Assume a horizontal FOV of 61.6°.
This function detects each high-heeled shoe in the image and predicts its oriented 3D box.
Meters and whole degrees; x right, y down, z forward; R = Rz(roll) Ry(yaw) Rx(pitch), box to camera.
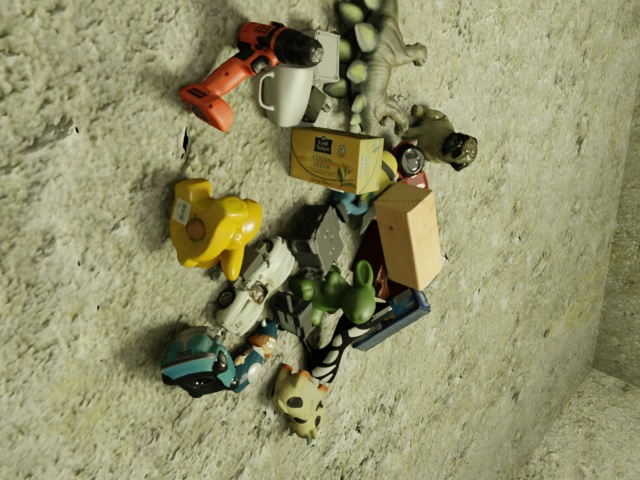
[{"bbox_3d":[0.070,0.229,1.160,0.145,0.249,0.086,56,23,-22],"label":"high-heeled shoe"}]

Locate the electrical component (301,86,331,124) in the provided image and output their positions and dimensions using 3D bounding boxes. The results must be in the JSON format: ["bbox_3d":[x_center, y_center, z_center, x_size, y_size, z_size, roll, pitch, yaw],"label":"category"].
[{"bbox_3d":[-0.017,-0.249,0.996,0.094,0.021,0.063,26,86,-50],"label":"electrical component"}]

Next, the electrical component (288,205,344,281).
[{"bbox_3d":[-0.002,-0.003,1.060,0.134,0.058,0.114,-63,146,-40],"label":"electrical component"}]

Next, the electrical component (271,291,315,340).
[{"bbox_3d":[-0.056,0.136,1.058,0.048,0.075,0.119,-47,139,-38],"label":"electrical component"}]

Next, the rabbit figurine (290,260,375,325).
[{"bbox_3d":[0.050,0.118,1.104,0.159,0.170,0.121,-32,128,-35],"label":"rabbit figurine"}]

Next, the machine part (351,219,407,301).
[{"bbox_3d":[0.180,0.048,1.285,0.201,0.087,0.201,26,87,-50],"label":"machine part"}]

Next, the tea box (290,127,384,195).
[{"bbox_3d":[0.027,-0.147,0.972,0.068,0.170,0.098,-15,114,-43],"label":"tea box"}]

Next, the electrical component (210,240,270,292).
[{"bbox_3d":[-0.135,0.044,0.948,0.102,0.078,0.045,-60,159,-19],"label":"electrical component"}]

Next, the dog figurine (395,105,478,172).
[{"bbox_3d":[0.291,-0.229,1.214,0.172,0.191,0.121,-51,136,-23],"label":"dog figurine"}]

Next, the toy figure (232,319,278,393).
[{"bbox_3d":[-0.128,0.223,1.043,0.154,0.058,0.064,-51,175,-23],"label":"toy figure"}]

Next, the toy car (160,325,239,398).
[{"bbox_3d":[-0.200,0.199,0.913,0.161,0.109,0.103,66,11,-58],"label":"toy car"}]

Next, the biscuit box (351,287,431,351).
[{"bbox_3d":[0.158,0.185,1.251,0.203,0.059,0.062,-35,145,23],"label":"biscuit box"}]

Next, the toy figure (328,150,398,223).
[{"bbox_3d":[0.093,-0.115,1.122,0.180,0.082,0.089,-40,148,-21],"label":"toy figure"}]

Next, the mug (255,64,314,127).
[{"bbox_3d":[-0.063,-0.245,0.905,0.109,0.081,0.107,-28,135,-44],"label":"mug"}]

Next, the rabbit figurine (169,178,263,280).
[{"bbox_3d":[-0.152,-0.016,0.879,0.173,0.122,0.162,-24,127,-62],"label":"rabbit figurine"}]

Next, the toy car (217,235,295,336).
[{"bbox_3d":[-0.116,0.082,0.995,0.202,0.056,0.073,-54,137,-17],"label":"toy car"}]

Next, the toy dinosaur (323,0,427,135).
[{"bbox_3d":[0.109,-0.365,1.030,0.198,0.105,0.470,-2,103,-44],"label":"toy dinosaur"}]

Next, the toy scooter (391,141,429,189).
[{"bbox_3d":[0.196,-0.134,1.217,0.075,0.135,0.183,-21,104,-9],"label":"toy scooter"}]

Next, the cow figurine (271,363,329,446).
[{"bbox_3d":[-0.040,0.363,1.173,0.127,0.086,0.194,-60,141,-20],"label":"cow figurine"}]
